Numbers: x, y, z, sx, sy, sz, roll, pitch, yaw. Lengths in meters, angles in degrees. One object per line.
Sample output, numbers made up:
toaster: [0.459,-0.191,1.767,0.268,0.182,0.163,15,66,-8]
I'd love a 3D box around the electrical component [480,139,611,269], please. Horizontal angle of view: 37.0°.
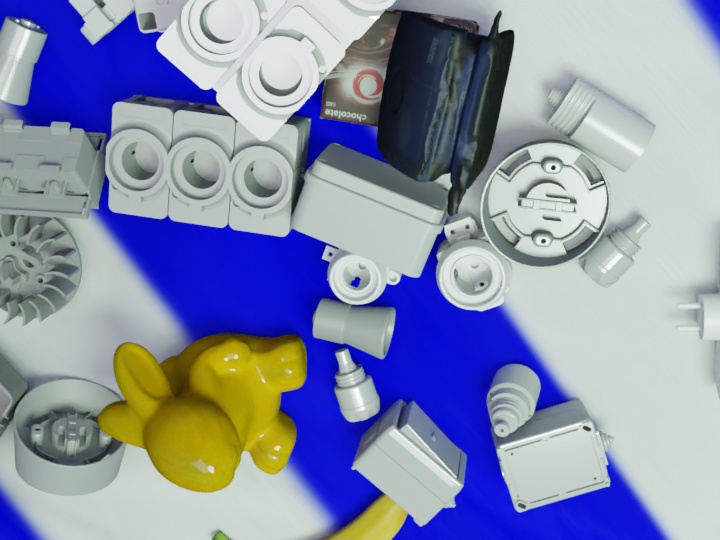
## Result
electrical component: [0.144,-0.053,0.835,0.099,0.064,0.099,2,106,8]

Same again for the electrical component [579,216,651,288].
electrical component: [0.205,-0.017,0.852,0.035,0.035,0.061,41,105,-4]

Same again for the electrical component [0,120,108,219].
electrical component: [-0.278,-0.087,0.884,0.121,0.063,0.078,4,66,8]

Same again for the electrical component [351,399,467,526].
electrical component: [0.051,0.164,0.914,0.096,0.061,0.061,41,108,-4]

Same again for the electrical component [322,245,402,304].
electrical component: [0.000,0.000,0.878,0.066,0.055,0.048,22,108,2]

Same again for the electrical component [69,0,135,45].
electrical component: [-0.207,-0.220,0.851,0.066,0.048,0.055,-36,106,16]

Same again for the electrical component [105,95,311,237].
electrical component: [-0.122,-0.085,0.868,0.150,0.061,0.089,8,107,6]

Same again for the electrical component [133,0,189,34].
electrical component: [-0.122,-0.243,0.825,0.109,0.056,0.108,-6,105,11]

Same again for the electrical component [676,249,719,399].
electrical component: [0.287,0.037,0.846,0.074,0.052,0.138,-1,106,9]

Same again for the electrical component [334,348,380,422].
electrical component: [-0.006,0.096,0.918,0.035,0.035,0.061,-16,101,13]

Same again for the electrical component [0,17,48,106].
electrical component: [-0.283,-0.173,0.879,0.044,0.044,0.065,26,103,0]

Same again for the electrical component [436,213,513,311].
electrical component: [0.091,-0.001,0.862,0.058,0.057,0.078,-19,102,14]

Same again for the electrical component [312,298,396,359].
electrical component: [-0.007,0.046,0.901,0.065,0.044,0.044,12,108,10]

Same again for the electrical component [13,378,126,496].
electrical component: [-0.253,0.148,0.941,0.099,0.099,0.064,15,114,4]

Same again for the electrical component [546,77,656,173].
electrical component: [0.180,-0.114,0.823,0.081,0.043,0.043,32,108,-1]

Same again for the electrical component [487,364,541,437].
electrical component: [0.124,0.110,0.882,0.040,0.078,0.040,8,118,15]

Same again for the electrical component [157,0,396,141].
electrical component: [-0.045,-0.196,0.771,0.105,0.060,0.186,41,99,-12]

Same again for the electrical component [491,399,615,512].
electrical component: [0.164,0.150,0.897,0.096,0.061,0.061,-17,103,5]

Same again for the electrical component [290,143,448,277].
electrical component: [0.010,-0.049,0.850,0.113,0.078,0.057,22,111,2]
